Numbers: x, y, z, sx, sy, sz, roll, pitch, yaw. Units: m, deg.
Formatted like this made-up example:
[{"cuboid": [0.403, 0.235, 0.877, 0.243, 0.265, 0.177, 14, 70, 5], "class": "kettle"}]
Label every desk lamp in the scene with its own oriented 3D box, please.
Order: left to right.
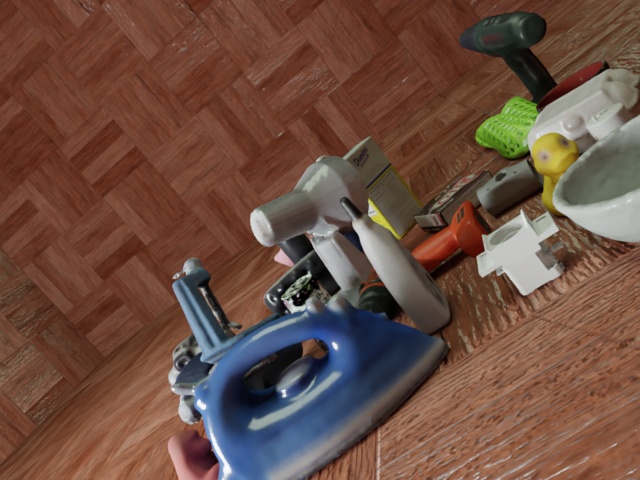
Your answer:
[{"cuboid": [0.008, 0.003, 0.865, 0.204, 0.213, 0.117, -45, 11, -32], "class": "desk lamp"}]

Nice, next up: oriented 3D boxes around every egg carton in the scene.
[{"cuboid": [0.346, -0.158, 0.749, 0.150, 0.069, 0.107, -31, 12, 43], "class": "egg carton"}]

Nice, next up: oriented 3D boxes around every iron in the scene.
[{"cuboid": [-0.017, 0.131, 0.569, 0.258, 0.141, 0.118, -38, 9, 8], "class": "iron"}]

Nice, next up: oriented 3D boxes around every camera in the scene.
[{"cuboid": [-0.212, 0.214, 1.085, 0.143, 0.101, 0.137, -39, 9, 6], "class": "camera"}]

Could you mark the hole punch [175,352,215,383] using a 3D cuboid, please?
[{"cuboid": [-0.155, 0.212, 0.894, 0.101, 0.091, 0.109, -34, 10, 29], "class": "hole punch"}]

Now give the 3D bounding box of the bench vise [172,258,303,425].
[{"cuboid": [-0.124, 0.132, 0.748, 0.121, 0.220, 0.207, -37, 10, 17], "class": "bench vise"}]

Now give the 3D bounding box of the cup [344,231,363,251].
[{"cuboid": [0.065, -0.021, 1.135, 0.091, 0.095, 0.118, -37, 9, 16], "class": "cup"}]

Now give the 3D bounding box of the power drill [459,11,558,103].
[{"cuboid": [0.369, -0.336, 1.084, 0.075, 0.208, 0.229, -40, 9, -6], "class": "power drill"}]

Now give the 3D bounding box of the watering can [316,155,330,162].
[{"cuboid": [0.067, -0.108, 1.232, 0.173, 0.194, 0.101, -38, 9, 11], "class": "watering can"}]

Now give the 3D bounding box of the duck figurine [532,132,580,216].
[{"cuboid": [0.268, -0.081, 0.636, 0.077, 0.086, 0.104, -38, 9, 12], "class": "duck figurine"}]

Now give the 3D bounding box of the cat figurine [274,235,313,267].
[{"cuboid": [-0.035, 0.029, 1.223, 0.127, 0.118, 0.067, -29, 14, 48], "class": "cat figurine"}]

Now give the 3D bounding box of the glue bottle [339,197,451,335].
[{"cuboid": [0.078, 0.020, 0.627, 0.037, 0.173, 0.078, -36, 10, 17], "class": "glue bottle"}]

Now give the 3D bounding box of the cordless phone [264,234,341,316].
[{"cuboid": [-0.062, 0.045, 1.038, 0.148, 0.185, 0.094, -42, 10, -13], "class": "cordless phone"}]

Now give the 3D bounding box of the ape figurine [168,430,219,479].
[{"cuboid": [-0.126, 0.243, 0.618, 0.076, 0.092, 0.077, -41, 9, -7], "class": "ape figurine"}]

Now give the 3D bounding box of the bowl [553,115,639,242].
[{"cuboid": [0.282, -0.049, 0.461, 0.167, 0.075, 0.167, -38, 9, 8], "class": "bowl"}]
